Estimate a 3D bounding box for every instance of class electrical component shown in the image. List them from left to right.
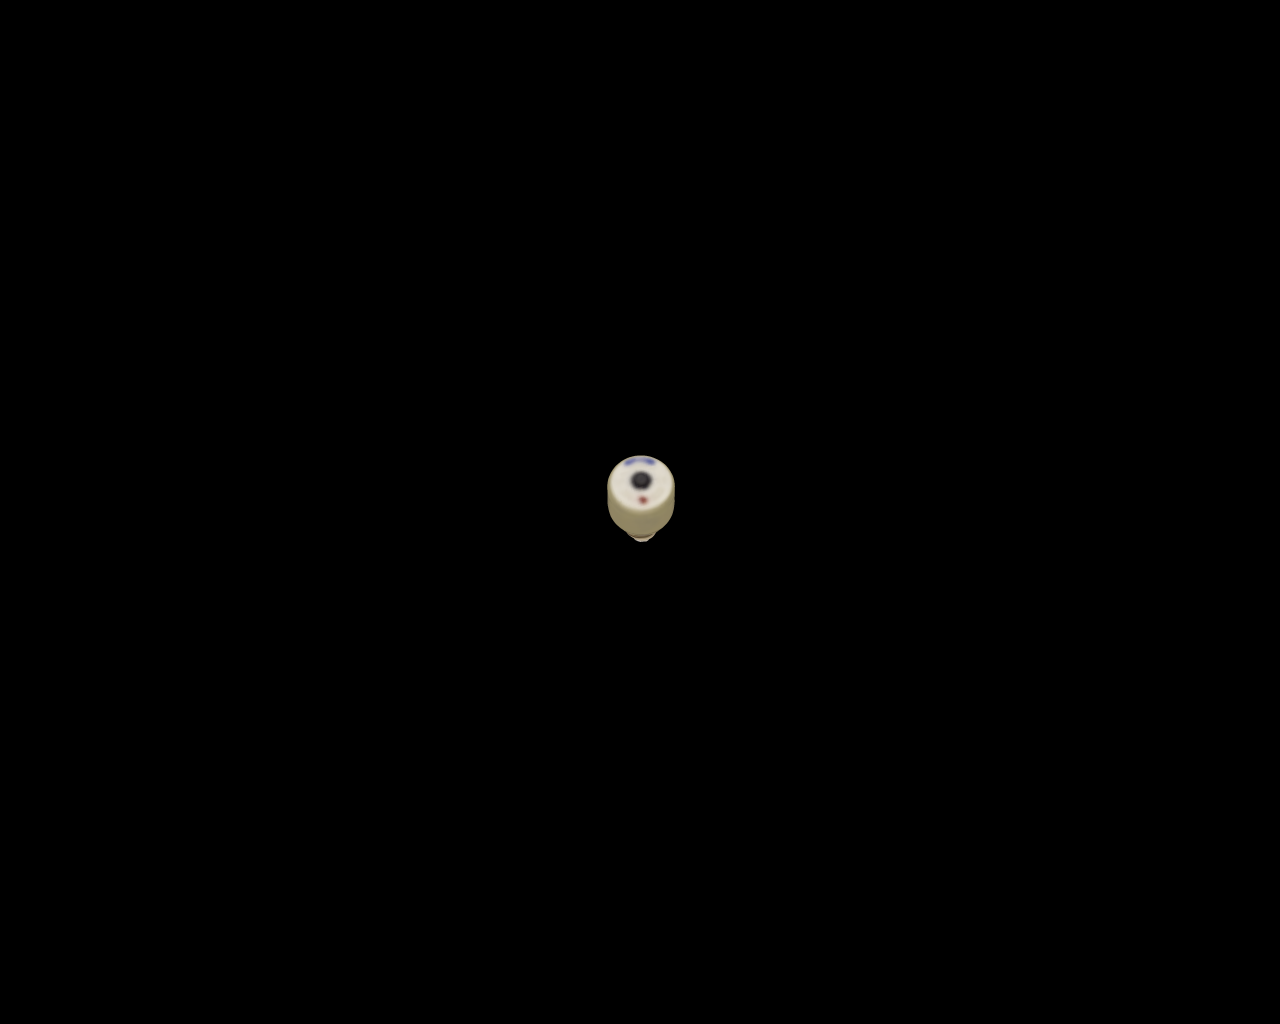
[{"bbox_3d":[0.001,-0.003,0.650,0.040,0.040,0.078,0,-27,0],"label":"electrical component"}]
